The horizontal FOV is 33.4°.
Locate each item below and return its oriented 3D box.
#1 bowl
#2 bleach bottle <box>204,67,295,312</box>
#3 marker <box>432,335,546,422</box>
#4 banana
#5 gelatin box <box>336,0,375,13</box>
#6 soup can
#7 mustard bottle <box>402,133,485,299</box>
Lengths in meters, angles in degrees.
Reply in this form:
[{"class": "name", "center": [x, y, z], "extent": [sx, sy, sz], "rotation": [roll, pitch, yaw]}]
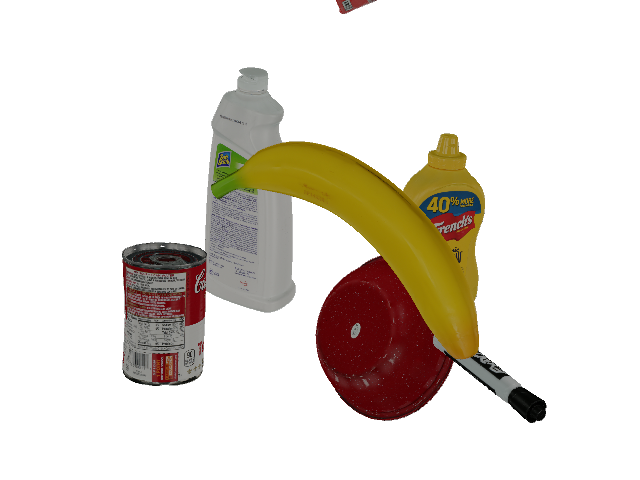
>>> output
[{"class": "bowl", "center": [0.048, 0.087, 1.005], "extent": [0.162, 0.162, 0.055], "rotation": [0, -11, 42]}, {"class": "bleach bottle", "center": [-0.070, -0.055, 1.123], "extent": [0.103, 0.251, 0.068], "rotation": [17, 28, 23]}, {"class": "marker", "center": [0.125, 0.100, 0.796], "extent": [0.020, 0.020, 0.121], "rotation": [0, 23, -32]}, {"class": "banana", "center": [0.028, -0.007, 0.661], "extent": [0.198, 0.070, 0.037], "rotation": [34, 22, 13]}, {"class": "gelatin box", "center": [0.044, -0.238, 0.882], "extent": [0.089, 0.073, 0.030], "rotation": [-18, 29, 15]}, {"class": "soup can", "center": [-0.127, 0.059, 0.865], "extent": [0.068, 0.102, 0.068], "rotation": [3, 15, -1]}, {"class": "mustard bottle", "center": [0.131, -0.021, 1.161], "extent": [0.096, 0.192, 0.058], "rotation": [-3, 19, -19]}]
